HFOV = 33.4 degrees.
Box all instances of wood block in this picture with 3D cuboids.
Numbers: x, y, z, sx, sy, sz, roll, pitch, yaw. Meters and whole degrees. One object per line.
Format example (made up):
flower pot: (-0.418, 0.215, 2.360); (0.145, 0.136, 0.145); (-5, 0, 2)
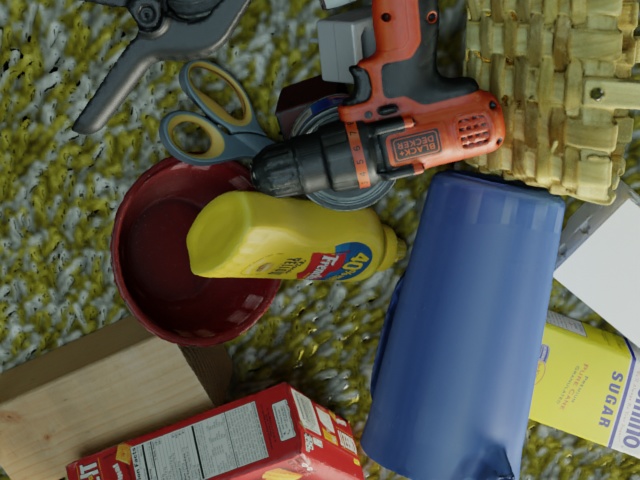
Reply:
wood block: (-0.193, 0.137, 0.960); (0.206, 0.090, 0.090); (-24, 108, 13)

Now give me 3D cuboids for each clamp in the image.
clamp: (-0.115, -0.141, 0.717); (0.171, 0.039, 0.120); (-10, 112, 9)

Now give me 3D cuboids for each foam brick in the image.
foam brick: (-0.002, -0.097, 0.859); (0.053, 0.078, 0.051); (-16, 112, 11)

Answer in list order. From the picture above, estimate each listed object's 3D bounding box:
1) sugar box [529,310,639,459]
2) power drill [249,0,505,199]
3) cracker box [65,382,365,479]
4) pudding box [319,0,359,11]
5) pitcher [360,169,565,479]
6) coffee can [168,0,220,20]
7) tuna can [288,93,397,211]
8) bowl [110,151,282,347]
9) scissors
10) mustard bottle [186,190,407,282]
sugar box: (0.231, 0.124, 0.946); (0.176, 0.048, 0.093); (20, 112, -2)
power drill: (0.025, -0.128, 0.739); (0.184, 0.057, 0.187); (-14, 110, 0)
cracker box: (-0.087, 0.209, 0.944); (0.214, 0.072, 0.164); (-22, 153, 12)
pudding box: (0.041, -0.236, 0.821); (0.113, 0.039, 0.090); (-18, 107, 9)
pitcher: (0.114, 0.068, 0.872); (0.149, 0.144, 0.243); (13, 98, 15)
coffee can: (-0.088, -0.220, 0.782); (0.103, 0.140, 0.103); (2, 112, 4)
tuna can: (0.019, -0.066, 0.808); (0.086, 0.034, 0.086); (-1, 111, -4)
bowl: (-0.110, 0.007, 0.896); (0.161, 0.055, 0.162); (0, 90, -33)
scissors: (-0.053, -0.061, 0.884); (0.201, 0.016, 0.096); (48, 63, -13)
mustard bottle: (-0.006, 0.002, 0.873); (0.191, 0.058, 0.096); (4, 152, -37)
